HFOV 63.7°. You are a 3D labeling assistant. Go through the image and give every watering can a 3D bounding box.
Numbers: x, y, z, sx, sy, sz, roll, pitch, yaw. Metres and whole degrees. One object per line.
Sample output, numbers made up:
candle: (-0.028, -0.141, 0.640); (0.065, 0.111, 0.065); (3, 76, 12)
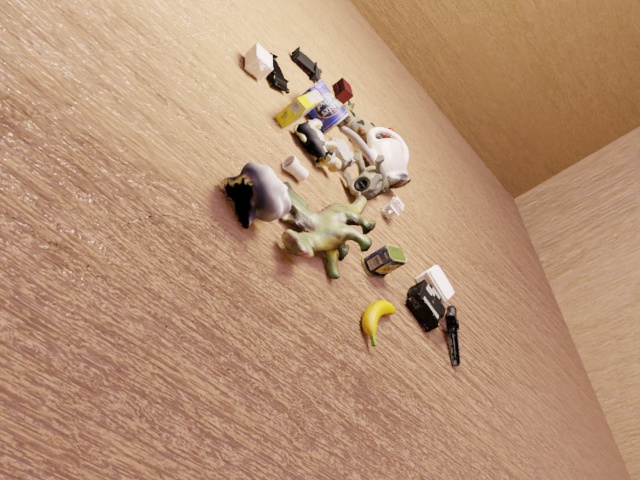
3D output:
watering can: (0.203, -0.282, 1.759); (0.349, 0.103, 0.226); (-5, 77, -46)

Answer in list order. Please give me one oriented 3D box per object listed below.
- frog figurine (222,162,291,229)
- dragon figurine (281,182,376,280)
frog figurine: (-0.109, -0.103, 1.078); (0.139, 0.120, 0.161); (44, 35, 20)
dragon figurine: (0.004, -0.062, 1.234); (0.241, 0.120, 0.419); (38, 30, -14)
